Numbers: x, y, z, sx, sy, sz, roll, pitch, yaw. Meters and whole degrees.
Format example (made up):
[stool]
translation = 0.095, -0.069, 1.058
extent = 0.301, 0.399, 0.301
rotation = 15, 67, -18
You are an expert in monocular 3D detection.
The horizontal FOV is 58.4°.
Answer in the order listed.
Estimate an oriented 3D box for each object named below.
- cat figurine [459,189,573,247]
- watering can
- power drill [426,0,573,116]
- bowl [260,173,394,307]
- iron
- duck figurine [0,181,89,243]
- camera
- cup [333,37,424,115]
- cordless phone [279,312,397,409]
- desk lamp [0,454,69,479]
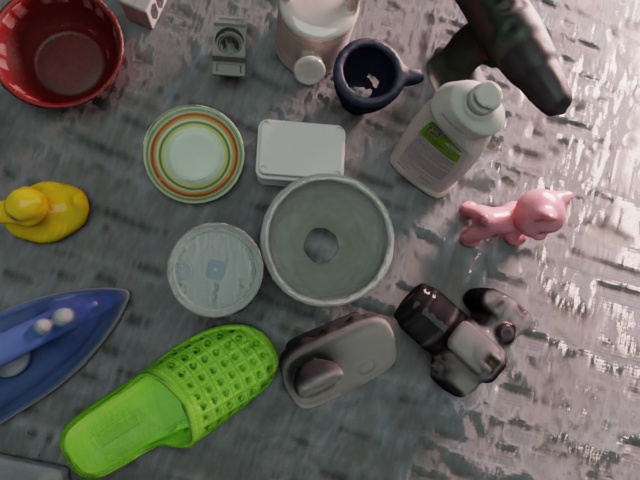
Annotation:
[cat figurine]
translation = 0.258, -0.031, 0.744
extent = 0.128, 0.117, 0.067
rotation = -4, 83, -7
[watering can]
translation = -0.001, -0.278, 0.705
extent = 0.101, 0.194, 0.173
rotation = -13, 85, -8
[power drill]
translation = 0.210, -0.231, 0.717
extent = 0.075, 0.208, 0.230
rotation = -24, 86, -8
[bowl]
translation = 0.007, 0.003, 0.733
extent = 0.167, 0.074, 0.167
rotation = 1, 83, -6
[iron]
translation = -0.344, 0.124, 0.644
extent = 0.258, 0.141, 0.118
rotation = -33, 88, -9
[duck figurine]
translation = -0.340, -0.039, 0.692
extent = 0.104, 0.086, 0.077
rotation = -12, 85, -8
[camera]
translation = 0.175, 0.107, 0.727
extent = 0.137, 0.100, 0.143
rotation = 42, 81, 0
[cup]
translation = 0.070, -0.204, 0.755
extent = 0.118, 0.095, 0.092
rotation = -2, 83, -7
[cordless phone]
translation = 0.028, 0.143, 0.663
extent = 0.147, 0.185, 0.094
rotation = -27, 87, -9
[desk lamp]
translation = -0.325, 0.311, 0.587
extent = 0.203, 0.213, 0.118
rotation = 14, 82, -5
